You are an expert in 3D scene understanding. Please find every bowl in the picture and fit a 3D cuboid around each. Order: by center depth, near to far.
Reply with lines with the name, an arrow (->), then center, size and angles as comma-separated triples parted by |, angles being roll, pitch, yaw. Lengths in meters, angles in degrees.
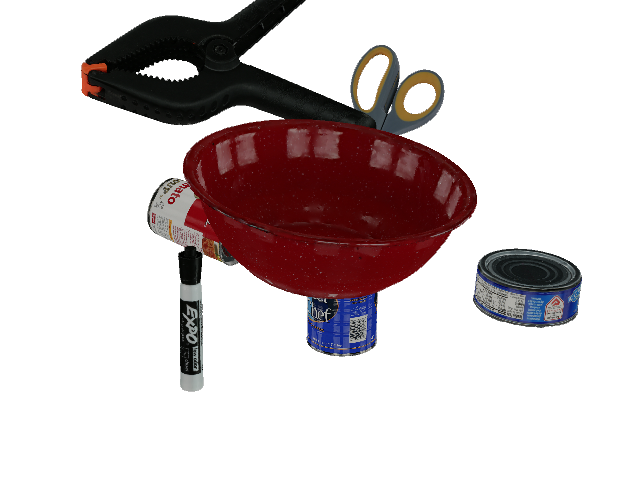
bowl -> 0.003, -0.013, 0.595 | 0.162, 0.055, 0.162 | 6, 27, -3

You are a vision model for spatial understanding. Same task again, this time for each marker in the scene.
marker -> -0.102, 0.062, 0.844 | 0.020, 0.121, 0.020 | 2, 21, -1

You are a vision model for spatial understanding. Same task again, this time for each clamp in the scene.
clamp -> -0.067, -0.123, 0.787 | 0.209, 0.165, 0.036 | -15, -29, -19

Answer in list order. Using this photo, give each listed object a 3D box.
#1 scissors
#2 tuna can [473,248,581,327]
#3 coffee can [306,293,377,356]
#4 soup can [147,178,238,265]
scissors -> 0.057, -0.082, 0.978 | 0.096, 0.202, 0.016 | 7, -11, 10
tuna can -> 0.169, 0.037, 0.873 | 0.086, 0.034, 0.086 | 2, 22, -1
coffee can -> 0.031, 0.079, 1.516 | 0.103, 0.140, 0.103 | 0, 22, 0
soup can -> -0.128, -0.022, 1.162 | 0.102, 0.068, 0.068 | 22, 9, 25
